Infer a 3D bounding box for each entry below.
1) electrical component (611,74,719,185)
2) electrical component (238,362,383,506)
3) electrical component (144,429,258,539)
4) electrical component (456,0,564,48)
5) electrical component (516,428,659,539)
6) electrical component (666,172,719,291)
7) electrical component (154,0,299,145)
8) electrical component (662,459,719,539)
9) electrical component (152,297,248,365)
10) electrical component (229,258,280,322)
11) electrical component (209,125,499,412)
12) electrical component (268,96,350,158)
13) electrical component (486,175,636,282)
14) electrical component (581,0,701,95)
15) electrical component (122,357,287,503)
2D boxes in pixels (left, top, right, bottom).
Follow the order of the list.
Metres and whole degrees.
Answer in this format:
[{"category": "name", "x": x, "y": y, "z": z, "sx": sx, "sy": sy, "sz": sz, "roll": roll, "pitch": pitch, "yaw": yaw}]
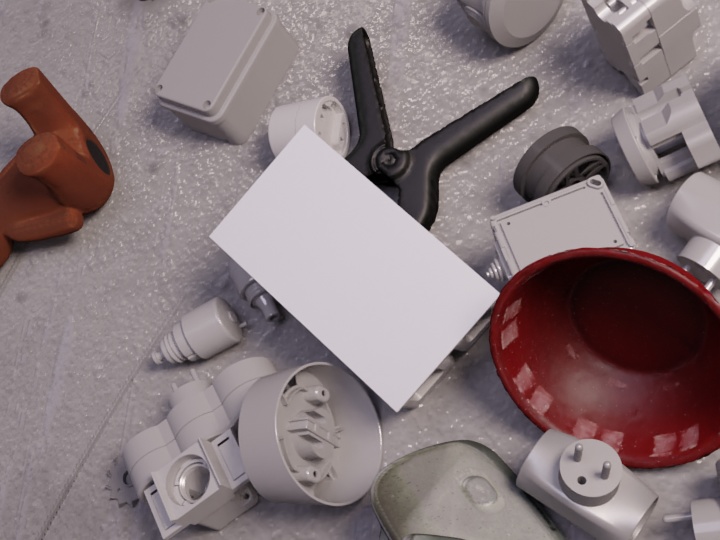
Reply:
[{"category": "electrical component", "x": 0.209, "y": -0.093, "z": 0.738, "sx": 0.057, "sy": 0.058, "sz": 0.078, "roll": -25, "pitch": 35, "yaw": 20}, {"category": "electrical component", "x": -0.036, "y": 0.115, "z": 0.746, "sx": 0.064, "sy": 0.099, "sz": 0.099, "roll": -11, "pitch": 63, "yaw": 29}, {"category": "electrical component", "x": -0.110, "y": 0.158, "z": 0.781, "sx": 0.081, "sy": 0.064, "sz": 0.042, "roll": -36, "pitch": 58, "yaw": 8}, {"category": "electrical component", "x": 0.117, "y": -0.217, "z": 0.830, "sx": 0.080, "sy": 0.080, "sz": 0.051, "roll": -48, "pitch": 51, "yaw": 0}, {"category": "electrical component", "x": 0.139, "y": 0.128, "z": 0.655, "sx": 0.077, "sy": 0.079, "sz": 0.043, "roll": 31, "pitch": 66, "yaw": 24}, {"category": "electrical component", "x": 0.234, "y": -0.014, "z": 0.699, "sx": 0.077, "sy": 0.044, "sz": 0.079, "roll": 35, "pitch": 86, "yaw": 34}, {"category": "electrical component", "x": -0.117, "y": -0.176, "z": 0.940, "sx": 0.078, "sy": 0.057, "sz": 0.113, "roll": 22, "pitch": 79, "yaw": 32}, {"category": "electrical component", "x": 0.219, "y": 0.151, "z": 0.631, "sx": 0.079, "sy": 0.044, "sz": 0.077, "roll": -13, "pitch": 63, "yaw": 21}, {"category": "electrical component", "x": -0.130, "y": 0.053, "z": 0.852, "sx": 0.078, "sy": 0.040, "sz": 0.040, "roll": -28, "pitch": 58, "yaw": 13}, {"category": "electrical component", "x": -0.079, "y": 0.014, "z": 0.849, "sx": 0.035, "sy": 0.035, "sz": 0.061, "roll": -34, "pitch": 59, "yaw": 9}, {"category": "electrical component", "x": 0.000, "y": 0.000, "z": 0.771, "sx": 0.186, "sy": 0.060, "sz": 0.105, "roll": 42, "pitch": 94, "yaw": 16}, {"category": "electrical component", "x": -0.042, "y": -0.111, "z": 0.876, "sx": 0.047, "sy": 0.055, "sz": 0.055, "roll": -2, "pitch": 67, "yaw": 30}, {"category": "electrical component", "x": 0.133, "y": -0.010, "z": 0.730, "sx": 0.096, "sy": 0.061, "sz": 0.061, "roll": -21, "pitch": 60, "yaw": 5}, {"category": "electrical component", "x": 0.201, "y": -0.176, "z": 0.762, "sx": 0.056, "sy": 0.089, "sz": 0.050, "roll": -39, "pitch": 56, "yaw": 6}, {"category": "electrical component", "x": -0.122, "y": 0.109, "z": 0.816, "sx": 0.138, "sy": 0.052, "sz": 0.073, "roll": -36, "pitch": 57, "yaw": 7}]
